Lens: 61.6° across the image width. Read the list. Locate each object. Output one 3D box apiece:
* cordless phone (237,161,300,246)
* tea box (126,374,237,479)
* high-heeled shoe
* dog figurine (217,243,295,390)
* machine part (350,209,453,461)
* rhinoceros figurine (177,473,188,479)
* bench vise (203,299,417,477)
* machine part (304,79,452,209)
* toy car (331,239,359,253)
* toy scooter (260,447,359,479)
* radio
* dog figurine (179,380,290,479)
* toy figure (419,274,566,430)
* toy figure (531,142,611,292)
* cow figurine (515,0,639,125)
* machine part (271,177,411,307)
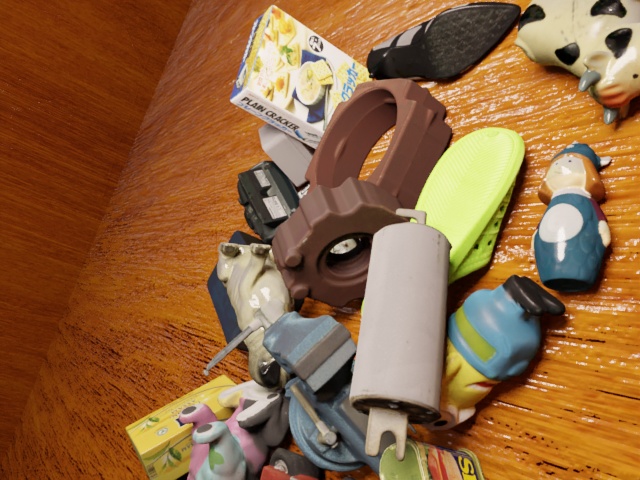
[{"bbox_3d":[-0.105,-0.044,1.004,0.146,0.089,0.184,61,153,18],"label":"cordless phone"},{"bbox_3d":[-0.191,0.282,0.807,0.098,0.169,0.068,8,117,57],"label":"tea box"},{"bbox_3d":[0.174,-0.288,0.786,0.249,0.086,0.145,-12,24,32],"label":"high-heeled shoe"},{"bbox_3d":[-0.091,0.102,0.757,0.172,0.121,0.190,1,85,63],"label":"dog figurine"},{"bbox_3d":[0.077,0.072,0.489,0.079,0.079,0.243,-27,41,46],"label":"machine part"},{"bbox_3d":[-0.195,0.395,0.798,0.073,0.112,0.190,-32,54,19],"label":"rhinoceros figurine"},{"bbox_3d":[-0.004,0.169,0.605,0.129,0.224,0.240,-53,-1,-23],"label":"bench vise"},{"bbox_3d":[0.077,-0.119,0.766,0.202,0.087,0.201,23,88,61],"label":"machine part"},{"bbox_3d":[-0.002,-0.003,0.829,0.073,0.056,0.202,-60,32,8],"label":"toy car"},{"bbox_3d":[-0.017,0.320,0.604,0.184,0.075,0.135,-3,62,52],"label":"toy scooter"},{"bbox_3d":[-0.121,0.088,0.932,0.131,0.073,0.230,-59,30,11],"label":"radio"},{"bbox_3d":[-0.109,0.320,0.729,0.109,0.191,0.219,9,110,55],"label":"dog figurine"},{"bbox_3d":[0.143,0.106,0.512,0.180,0.082,0.089,-56,20,23],"label":"toy figure"},{"bbox_3d":[0.233,-0.029,0.496,0.064,0.057,0.154,6,67,17],"label":"toy figure"},{"bbox_3d":[0.271,-0.195,0.528,0.127,0.085,0.195,-52,35,10],"label":"cow figurine"},{"bbox_3d":[0.033,0.009,0.664,0.179,0.179,0.056,-50,37,24],"label":"machine part"}]
